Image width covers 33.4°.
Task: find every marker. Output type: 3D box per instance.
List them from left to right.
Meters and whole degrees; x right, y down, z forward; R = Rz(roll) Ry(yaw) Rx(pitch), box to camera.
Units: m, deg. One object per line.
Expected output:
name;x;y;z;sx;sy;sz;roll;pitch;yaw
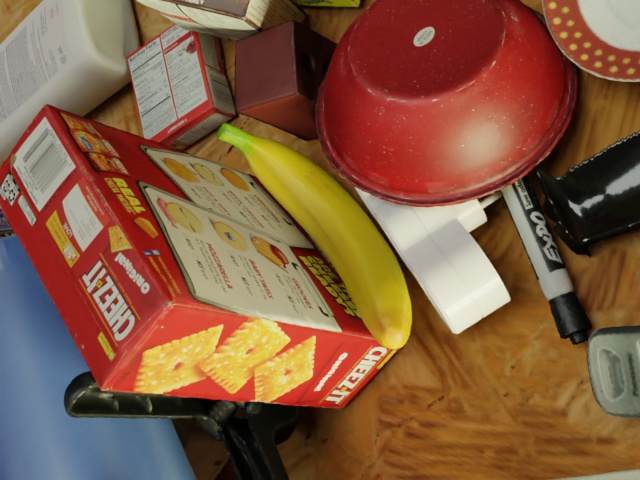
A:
marker;0.127;0.003;0.615;0.020;0.020;0.121;-28;72;29

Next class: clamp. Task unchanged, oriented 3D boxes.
clamp;-0.065;0.096;0.643;0.036;0.164;0.210;-47;13;17

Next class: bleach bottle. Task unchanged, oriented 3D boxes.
bleach bottle;-0.261;-0.123;0.912;0.251;0.068;0.102;-29;64;31

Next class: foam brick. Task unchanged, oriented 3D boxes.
foam brick;-0.013;-0.105;0.714;0.051;0.078;0.053;-12;73;36

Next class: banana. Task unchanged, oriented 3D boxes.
banana;0.006;-0.003;0.684;0.198;0.069;0.037;49;126;29

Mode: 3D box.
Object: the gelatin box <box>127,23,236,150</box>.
gelatin box;-0.106;-0.118;0.816;0.073;0.030;0.089;-28;64;30

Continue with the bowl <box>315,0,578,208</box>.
bowl;0.068;-0.101;0.629;0.162;0.055;0.162;-9;58;14

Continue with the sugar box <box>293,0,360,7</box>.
sugar box;0.004;-0.256;0.755;0.093;0.048;0.176;13;85;39

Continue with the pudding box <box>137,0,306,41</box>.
pudding box;-0.068;-0.164;0.731;0.090;0.113;0.039;16;93;15

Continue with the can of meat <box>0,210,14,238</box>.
can of meat;-0.226;-0.022;0.839;0.084;0.101;0.057;-3;78;38

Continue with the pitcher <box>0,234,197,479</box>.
pitcher;-0.160;0.125;0.669;0.149;0.145;0.243;-30;65;10

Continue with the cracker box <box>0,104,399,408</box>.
cracker box;-0.070;0.019;0.643;0.072;0.213;0.164;-49;56;17
